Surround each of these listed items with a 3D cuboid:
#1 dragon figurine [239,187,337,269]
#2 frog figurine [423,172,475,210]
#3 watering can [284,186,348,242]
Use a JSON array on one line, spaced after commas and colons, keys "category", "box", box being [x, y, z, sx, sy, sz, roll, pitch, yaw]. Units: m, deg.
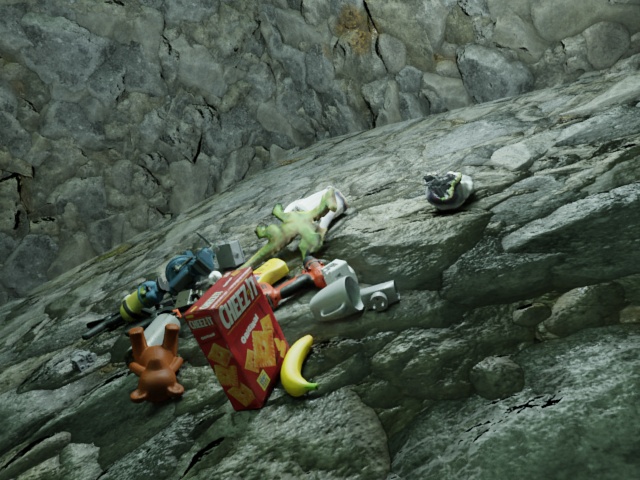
[{"category": "dragon figurine", "box": [-0.088, -0.003, 1.631, 0.413, 0.120, 0.245, -53, 36, -9]}, {"category": "frog figurine", "box": [0.393, -0.142, 1.527, 0.136, 0.124, 0.158, -23, -22, 32]}, {"category": "watering can", "box": [0.006, -0.092, 1.829, 0.226, 0.102, 0.351, -30, 30, -17]}]
